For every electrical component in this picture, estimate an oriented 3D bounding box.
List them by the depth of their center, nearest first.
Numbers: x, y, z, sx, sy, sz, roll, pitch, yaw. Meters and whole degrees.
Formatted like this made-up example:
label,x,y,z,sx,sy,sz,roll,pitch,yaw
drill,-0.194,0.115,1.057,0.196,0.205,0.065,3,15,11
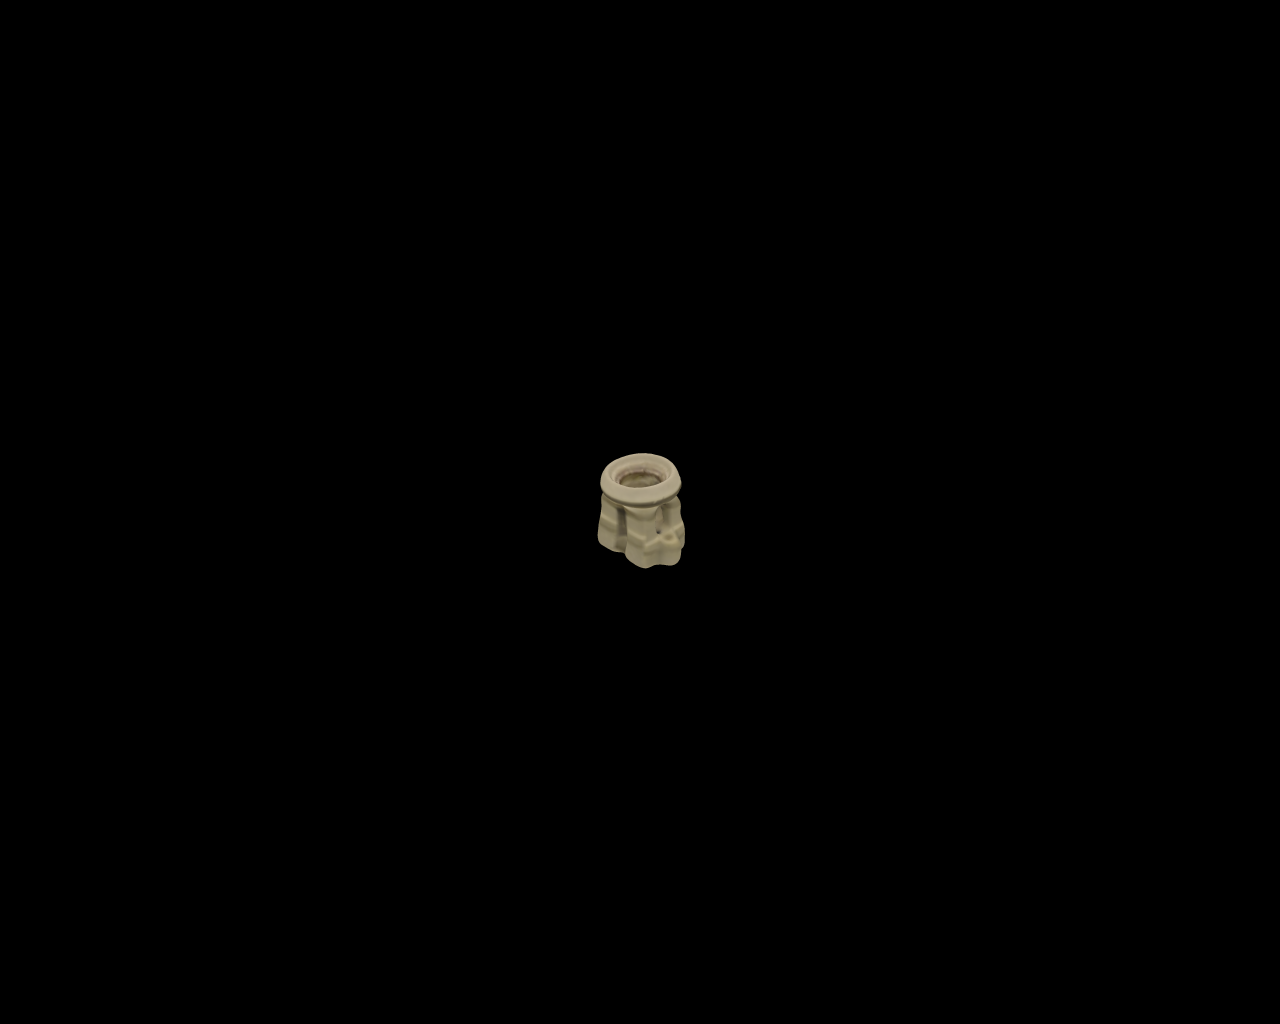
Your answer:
label,x,y,z,sx,sy,sz,roll,pitch,yaw
electrical component,0.001,-0.003,0.650,0.066,0.055,0.048,27,42,36
